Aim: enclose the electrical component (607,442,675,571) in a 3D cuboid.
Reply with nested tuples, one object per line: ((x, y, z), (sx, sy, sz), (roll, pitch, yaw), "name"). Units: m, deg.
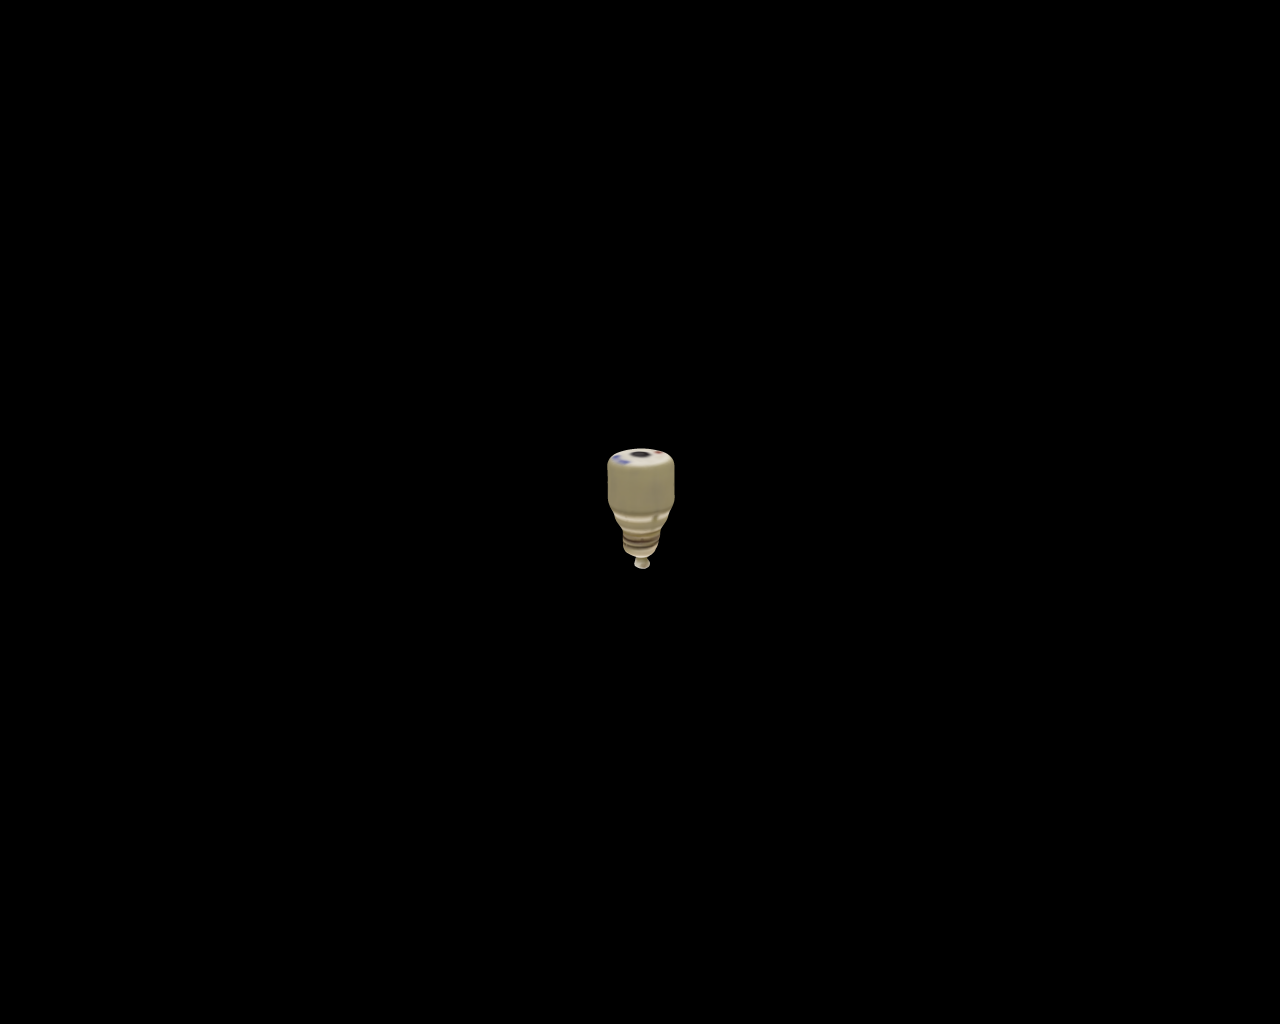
((0.001, -0.003, 0.650), (0.040, 0.078, 0.040), (0, 19, 0), "electrical component")
